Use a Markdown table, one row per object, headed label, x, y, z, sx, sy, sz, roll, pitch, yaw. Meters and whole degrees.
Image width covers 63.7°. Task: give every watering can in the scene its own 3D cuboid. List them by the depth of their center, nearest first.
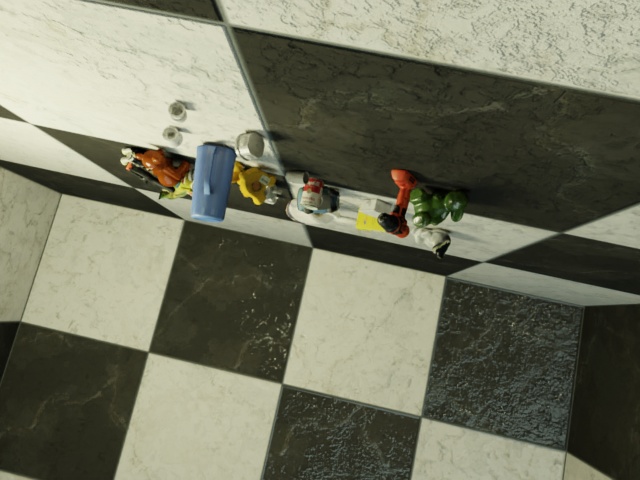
| label | x | y | z | sx | sy | sz | roll | pitch | yaw |
| --- | --- | --- | --- | --- | --- | --- | --- | --- | --- |
| watering can | 0.007 | -0.109 | 2.168 | 0.345 | 0.105 | 0.224 | 19 | -9 | -38 |

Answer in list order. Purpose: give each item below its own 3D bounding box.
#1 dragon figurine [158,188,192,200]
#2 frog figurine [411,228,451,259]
| label | x | y | z | sx | sy | sz | roll | pitch | yaw |
| --- | --- | --- | --- | --- | --- | --- | --- | --- | --- |
| dragon figurine | -0.618 | -0.230 | 2.389 | 0.242 | 0.122 | 0.412 | 7 | 5 | -16 |
| frog figurine | 0.481 | -0.013 | 2.223 | 0.137 | 0.121 | 0.162 | 10 | 32 | -47 |
